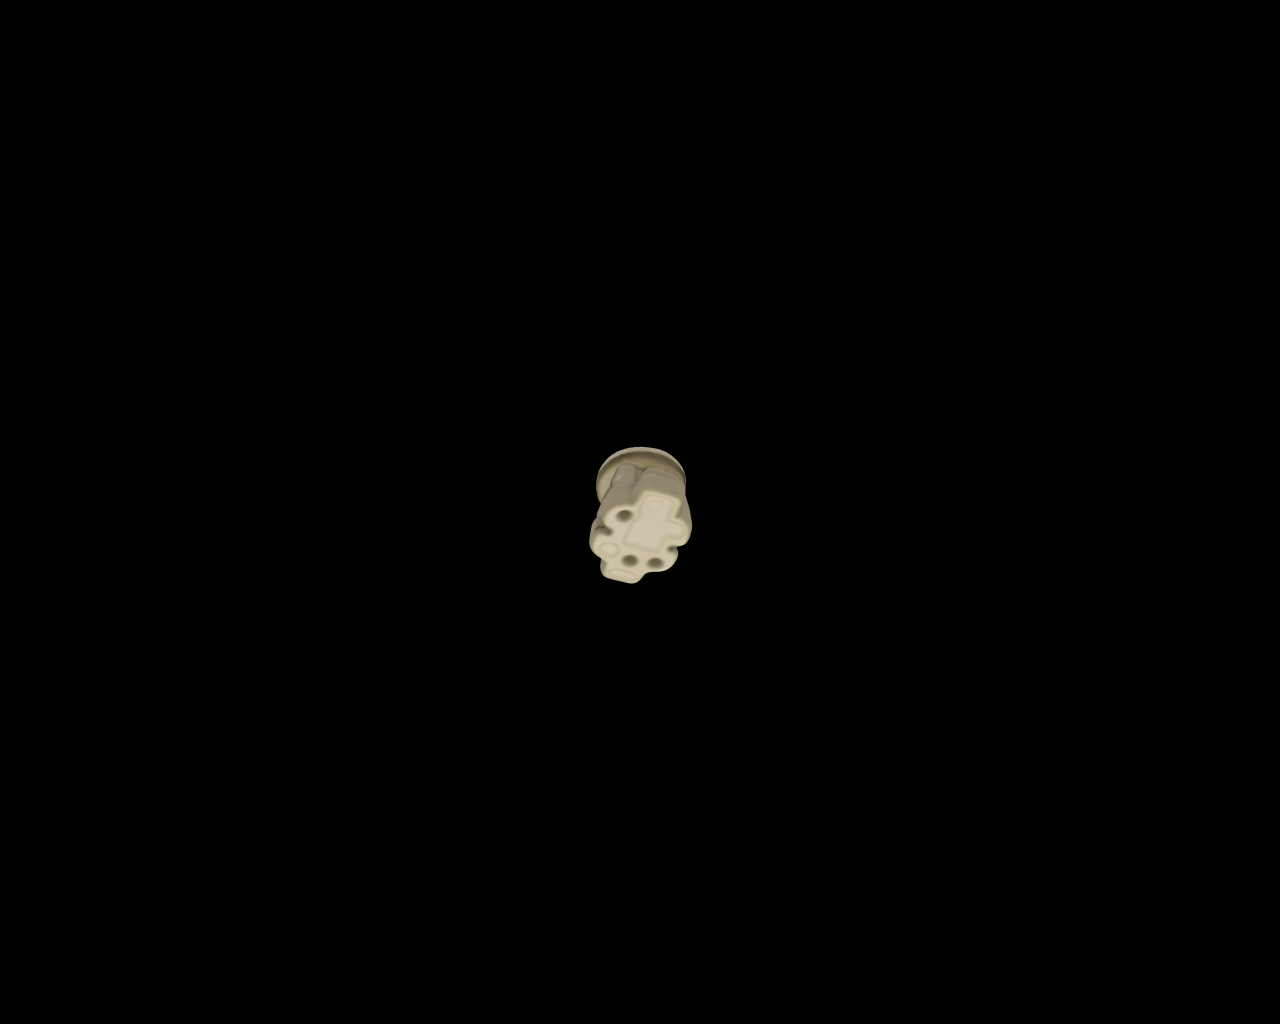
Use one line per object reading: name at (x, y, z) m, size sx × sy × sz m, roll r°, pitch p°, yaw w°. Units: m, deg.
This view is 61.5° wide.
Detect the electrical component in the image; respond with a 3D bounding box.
electrical component at (0.001, -0.003, 0.650) m, size 0.058 × 0.078 × 0.057 m, roll 16°, pitch 40°, yaw -13°
